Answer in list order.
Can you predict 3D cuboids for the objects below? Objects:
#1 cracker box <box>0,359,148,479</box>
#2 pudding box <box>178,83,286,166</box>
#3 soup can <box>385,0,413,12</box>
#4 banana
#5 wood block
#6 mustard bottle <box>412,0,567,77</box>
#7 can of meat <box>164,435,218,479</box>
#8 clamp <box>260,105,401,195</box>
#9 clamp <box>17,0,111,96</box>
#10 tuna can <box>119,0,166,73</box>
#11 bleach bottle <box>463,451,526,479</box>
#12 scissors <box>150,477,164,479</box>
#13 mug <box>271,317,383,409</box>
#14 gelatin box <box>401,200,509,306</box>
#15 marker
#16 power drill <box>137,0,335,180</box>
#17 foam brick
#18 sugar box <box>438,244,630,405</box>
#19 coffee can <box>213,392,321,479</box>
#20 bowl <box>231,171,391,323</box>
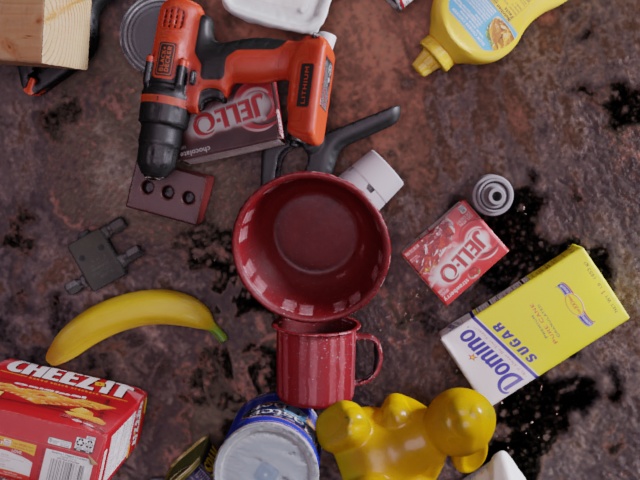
[{"bbox_3d":[-0.273,0.180,1.062,0.164,0.213,0.072,14,93,0],"label":"cracker box"},{"bbox_3d":[-0.097,-0.132,1.104,0.113,0.039,0.090,-12,80,12],"label":"pudding box"},{"bbox_3d":[0.098,-0.291,1.084,0.102,0.068,0.068,-40,92,4],"label":"soup can"},{"bbox_3d":[-0.201,0.090,1.141,0.198,0.037,0.069,-7,93,3],"label":"banana"},{"bbox_3d":[-0.345,-0.224,1.071,0.206,0.090,0.090,6,95,16],"label":"wood block"},{"bbox_3d":[0.172,-0.237,1.090,0.191,0.058,0.096,-42,98,4],"label":"mustard bottle"},{"bbox_3d":[-0.116,0.264,1.120,0.057,0.102,0.084,-40,94,6],"label":"can of meat"},{"bbox_3d":[-0.012,-0.116,1.118,0.171,0.039,0.120,-44,75,6],"label":"clamp"},{"bbox_3d":[-0.255,-0.247,1.115,0.164,0.036,0.210,17,97,6],"label":"clamp"},{"bbox_3d":[-0.164,-0.212,1.117,0.086,0.033,0.086,0,94,2],"label":"tuna can"},{"bbox_3d":[0.108,0.324,1.127,0.251,0.102,0.068,-33,99,10],"label":"bleach bottle"},{"bbox_3d":[-0.140,0.337,1.169,0.202,0.016,0.096,34,95,-1],"label":"scissors"},{"bbox_3d":[0.007,0.126,1.113,0.117,0.093,0.081,-1,100,-10],"label":"mug"},{"bbox_3d":[0.142,0.013,1.125,0.089,0.030,0.073,-41,92,5],"label":"gelatin box"},{"bbox_3d":[-0.010,-0.153,1.091,0.020,0.020,0.121,17,89,1],"label":"marker"},{"bbox_3d":[-0.086,-0.141,1.053,0.188,0.057,0.184,8,88,11],"label":"power drill"},{"bbox_3d":[-0.156,-0.051,1.121,0.078,0.051,0.053,14,95,1],"label":"foam brick"},{"bbox_3d":[0.222,0.090,1.121,0.176,0.048,0.093,-35,92,3],"label":"sugar box"},{"bbox_3d":[-0.050,0.220,1.093,0.103,0.140,0.103,0,94,2],"label":"coffee can"},{"bbox_3d":[-0.007,0.001,1.093,0.162,0.055,0.162,2,109,6],"label":"bowl"}]
